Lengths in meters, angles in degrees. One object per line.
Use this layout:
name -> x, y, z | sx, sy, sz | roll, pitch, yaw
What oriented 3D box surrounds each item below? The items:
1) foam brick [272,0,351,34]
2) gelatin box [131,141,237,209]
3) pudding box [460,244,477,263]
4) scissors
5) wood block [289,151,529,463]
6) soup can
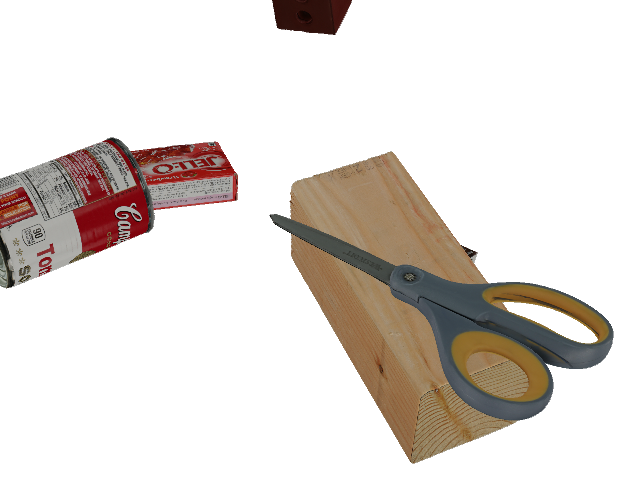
foam brick -> -0.009, -0.211, 0.853 | 0.053, 0.051, 0.078 | 9, -37, 16
gelatin box -> -0.126, -0.060, 0.968 | 0.089, 0.030, 0.073 | -8, 31, -16
pudding box -> 0.082, 0.027, 1.029 | 0.090, 0.039, 0.113 | 28, 35, 32
scissors -> 0.046, 0.037, 0.552 | 0.202, 0.016, 0.096 | 14, 43, 19
wood block -> 0.059, 0.043, 0.777 | 0.090, 0.206, 0.091 | -19, -38, -16
soup can -> -0.168, -0.019, 0.688 | 0.102, 0.068, 0.069 | -24, 12, -27
